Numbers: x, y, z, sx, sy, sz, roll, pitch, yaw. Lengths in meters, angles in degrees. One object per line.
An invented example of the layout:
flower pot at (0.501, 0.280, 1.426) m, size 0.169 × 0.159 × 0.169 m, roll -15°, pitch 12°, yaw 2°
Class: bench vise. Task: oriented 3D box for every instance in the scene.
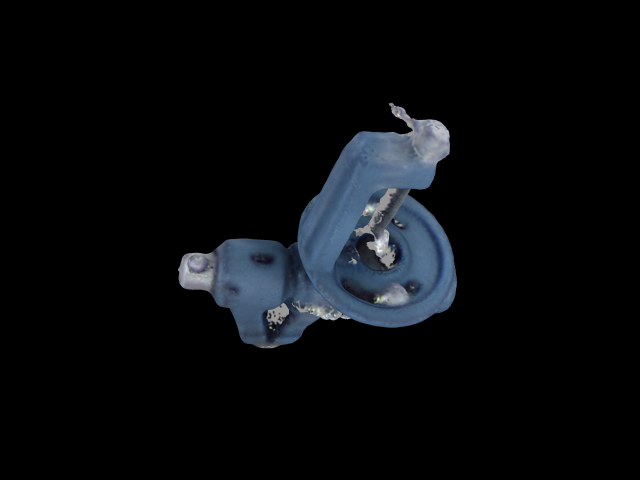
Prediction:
bench vise at (0.008, 0.011, 0.394) m, size 0.207 × 0.220 × 0.121 m, roll -21°, pitch 61°, yaw -12°
